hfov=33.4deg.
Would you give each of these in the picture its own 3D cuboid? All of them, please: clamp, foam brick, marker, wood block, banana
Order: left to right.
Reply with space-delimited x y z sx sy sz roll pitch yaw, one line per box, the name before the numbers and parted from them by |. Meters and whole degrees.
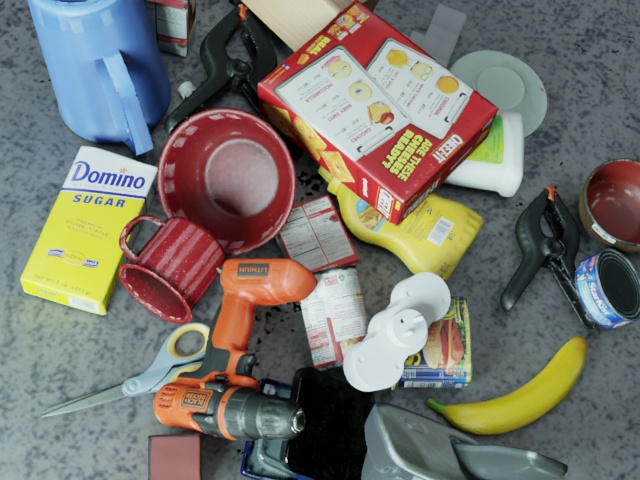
foam brick | -0.144 0.226 1.057 0.053 0.078 0.051 -1 67 -6
marker | -0.129 -0.135 1.250 0.020 0.020 0.121 -28 73 -18
clamp | -0.106 -0.190 1.258 0.164 0.036 0.210 3 61 -20
wood block | -0.038 -0.320 1.295 0.206 0.091 0.090 45 48 13
banana | 0.216 0.164 1.152 0.197 0.037 0.070 -19 70 -15
clamp | 0.270 0.023 1.222 0.120 0.039 0.171 22 62 -16

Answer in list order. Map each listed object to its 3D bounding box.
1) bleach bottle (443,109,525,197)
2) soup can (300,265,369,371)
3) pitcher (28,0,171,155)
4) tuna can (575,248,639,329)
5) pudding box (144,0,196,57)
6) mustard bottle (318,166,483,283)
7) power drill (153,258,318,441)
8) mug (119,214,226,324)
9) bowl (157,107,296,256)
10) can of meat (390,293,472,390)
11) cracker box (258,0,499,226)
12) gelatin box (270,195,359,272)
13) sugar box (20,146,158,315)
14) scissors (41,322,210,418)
bleach bottle | 0.109 -0.115 1.250 0.251 0.068 0.102 6 68 -2
soup can | 0.016 0.084 1.133 0.068 0.068 0.102 -11 82 -12
pitcher | -0.234 -0.208 1.146 0.149 0.243 0.145 18 67 7
tuna can | 0.325 0.055 1.195 0.086 0.034 0.086 21 55 -34
pudding box | -0.193 -0.264 1.248 0.090 0.113 0.039 14 69 -1
mustard bottle | 0.082 -0.034 1.211 0.192 0.058 0.096 33 73 8
power drill | -0.068 0.109 1.064 0.185 0.057 0.187 0 58 37
mug | -0.161 0.022 1.134 0.117 0.093 0.081 44 60 -15
bowl | -0.096 -0.066 1.180 0.162 0.055 0.162 2 99 16
can of meat | 0.118 0.109 1.147 0.084 0.057 0.102 1 66 1
cracker box | 0.062 -0.143 1.187 0.214 0.072 0.164 41 70 15
gelatin box | -0.008 0.001 1.200 0.073 0.030 0.089 -20 71 -14
sugar box | -0.249 -0.013 1.167 0.093 0.048 0.176 17 66 0
scissors | -0.190 0.136 1.123 0.201 0.016 0.096 -1 68 -9
